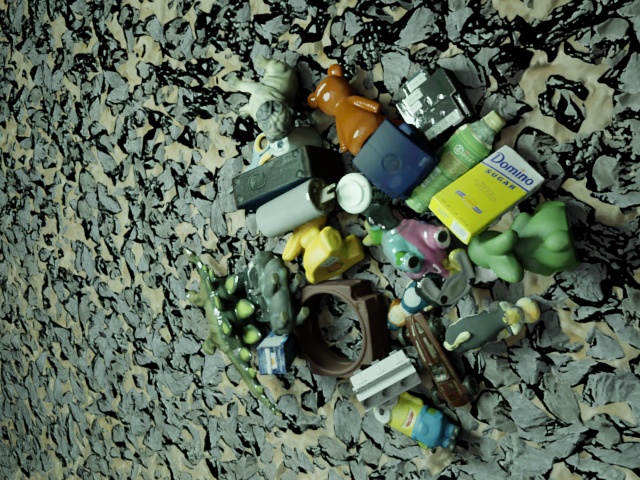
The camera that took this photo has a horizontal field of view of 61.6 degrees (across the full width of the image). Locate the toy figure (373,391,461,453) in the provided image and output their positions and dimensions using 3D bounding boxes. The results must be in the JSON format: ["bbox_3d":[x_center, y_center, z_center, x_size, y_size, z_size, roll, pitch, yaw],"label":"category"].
[{"bbox_3d":[0.190,0.361,1.075,0.180,0.082,0.089,20,148,22],"label":"toy figure"}]

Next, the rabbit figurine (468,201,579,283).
[{"bbox_3d":[0.328,0.018,0.889,0.170,0.159,0.121,-12,99,29],"label":"rabbit figurine"}]

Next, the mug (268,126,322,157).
[{"bbox_3d":[-0.067,-0.205,1.157,0.110,0.107,0.080,-9,90,33],"label":"mug"}]

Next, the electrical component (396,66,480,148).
[{"bbox_3d":[0.211,-0.251,0.994,0.115,0.058,0.134,-32,78,31],"label":"electrical component"}]

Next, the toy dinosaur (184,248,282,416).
[{"bbox_3d":[-0.214,0.208,1.269,0.471,0.105,0.198,59,148,15],"label":"toy dinosaur"}]

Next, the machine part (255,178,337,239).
[{"bbox_3d":[-0.053,-0.063,1.096,0.243,0.079,0.079,-23,83,43],"label":"machine part"}]

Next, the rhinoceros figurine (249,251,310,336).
[{"bbox_3d":[-0.091,0.108,1.152,0.112,0.073,0.190,-43,61,50],"label":"rhinoceros figurine"}]

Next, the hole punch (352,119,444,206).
[{"bbox_3d":[0.136,-0.145,0.966,0.142,0.092,0.116,-49,62,27],"label":"hole punch"}]

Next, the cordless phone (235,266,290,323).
[{"bbox_3d":[-0.154,0.131,1.290,0.184,0.089,0.146,-20,87,46],"label":"cordless phone"}]

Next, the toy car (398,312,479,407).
[{"bbox_3d":[0.225,0.233,1.032,0.089,0.053,0.202,-26,98,36],"label":"toy car"}]

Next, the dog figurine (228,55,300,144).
[{"bbox_3d":[-0.077,-0.289,1.111,0.172,0.121,0.191,-43,50,-6],"label":"dog figurine"}]

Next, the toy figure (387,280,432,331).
[{"bbox_3d":[0.179,0.129,1.069,0.154,0.058,0.064,-53,29,29],"label":"toy figure"}]

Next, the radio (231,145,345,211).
[{"bbox_3d":[-0.073,-0.127,1.152,0.230,0.131,0.073,-20,77,34],"label":"radio"}]

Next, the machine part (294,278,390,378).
[{"bbox_3d":[0.040,0.186,1.146,0.201,0.087,0.201,-5,95,36],"label":"machine part"}]

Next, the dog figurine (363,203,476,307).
[{"bbox_3d":[0.168,0.018,1.006,0.108,0.191,0.219,-43,25,-6],"label":"dog figurine"}]

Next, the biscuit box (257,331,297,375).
[{"bbox_3d":[-0.086,0.235,1.171,0.059,0.202,0.062,-6,92,7],"label":"biscuit box"}]

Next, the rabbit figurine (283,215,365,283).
[{"bbox_3d":[-0.002,-0.003,1.156,0.162,0.122,0.173,-44,58,40],"label":"rabbit figurine"}]

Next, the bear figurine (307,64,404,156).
[{"bbox_3d":[0.069,-0.248,1.073,0.120,0.132,0.196,-52,50,26],"label":"bear figurine"}]

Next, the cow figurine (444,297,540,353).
[{"bbox_3d":[0.304,0.150,0.961,0.167,0.098,0.068,-34,71,33],"label":"cow figurine"}]
